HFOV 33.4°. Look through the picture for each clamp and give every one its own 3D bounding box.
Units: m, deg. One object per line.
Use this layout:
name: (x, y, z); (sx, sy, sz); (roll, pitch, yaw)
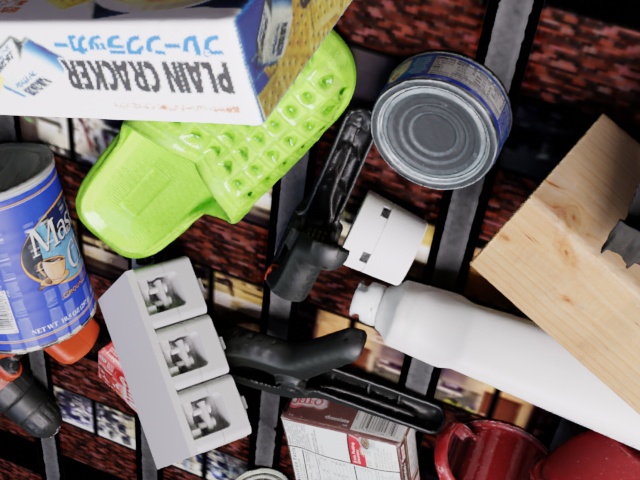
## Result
clamp: (-0.008, 0.111, 0.871); (0.210, 0.036, 0.164); (0, 149, 40)
clamp: (-0.005, 0.001, 0.732); (0.039, 0.120, 0.172); (23, 141, -4)

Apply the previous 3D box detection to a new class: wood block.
wood block: (0.204, 0.039, 0.627); (0.206, 0.090, 0.090); (42, 150, 7)

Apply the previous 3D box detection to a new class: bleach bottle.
bleach bottle: (0.140, 0.081, 0.740); (0.251, 0.068, 0.102); (19, 178, 13)

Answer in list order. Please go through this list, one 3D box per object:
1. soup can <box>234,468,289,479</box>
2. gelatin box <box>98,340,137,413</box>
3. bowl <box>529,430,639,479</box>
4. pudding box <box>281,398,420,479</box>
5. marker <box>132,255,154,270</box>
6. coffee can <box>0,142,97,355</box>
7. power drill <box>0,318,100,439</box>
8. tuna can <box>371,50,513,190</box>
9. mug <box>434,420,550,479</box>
soup can: (-0.052, 0.279, 1.039); (0.069, 0.068, 0.102); (9, 131, 21)
gelatin box: (-0.165, 0.127, 0.961); (0.073, 0.030, 0.089); (43, 157, 6)
bowl: (0.235, 0.179, 0.761); (0.162, 0.162, 0.055); (26, 104, 5)
pudding box: (0.027, 0.183, 0.931); (0.114, 0.039, 0.090); (10, 133, 23)
marker: (-0.143, -0.018, 0.854); (0.020, 0.020, 0.121); (19, 135, 12)
coffee can: (-0.247, 0.006, 0.857); (0.103, 0.102, 0.140); (5, 122, 24)
power drill: (-0.288, 0.106, 1.016); (0.184, 0.057, 0.188); (45, 134, -14)
tuna can: (0.076, -0.074, 0.676); (0.086, 0.033, 0.086); (15, 134, 16)
mug: (0.130, 0.198, 0.857); (0.093, 0.081, 0.117); (-18, 119, 38)
